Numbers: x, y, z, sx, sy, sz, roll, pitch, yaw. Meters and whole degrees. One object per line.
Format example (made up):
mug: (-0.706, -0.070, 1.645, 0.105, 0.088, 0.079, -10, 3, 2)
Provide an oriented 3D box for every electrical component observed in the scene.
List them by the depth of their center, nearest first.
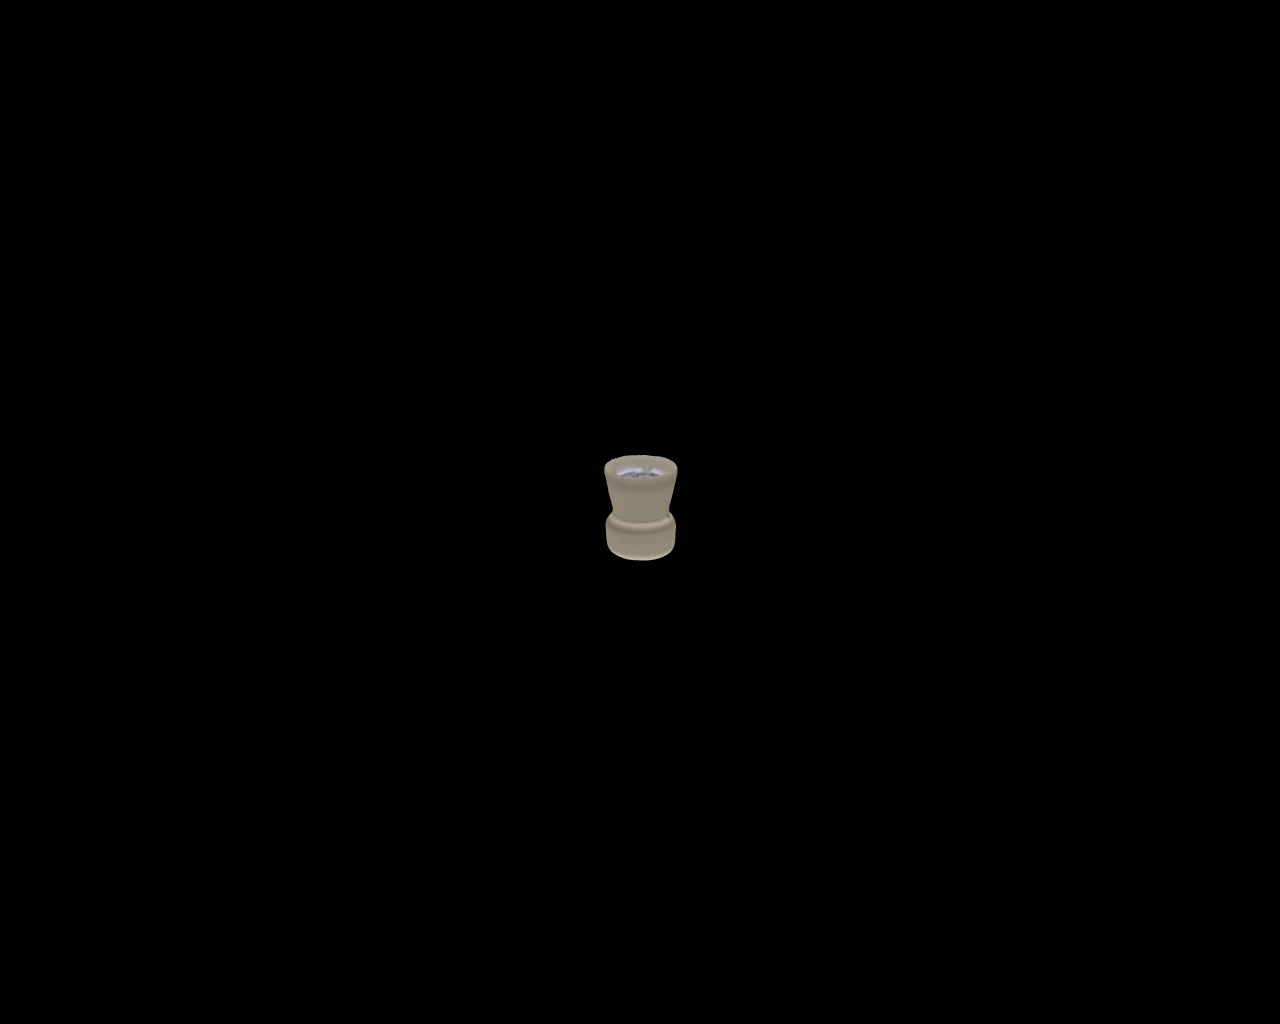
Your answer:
electrical component: (0.001, -0.003, 0.650, 0.045, 0.055, 0.045, 0, 22, 0)
